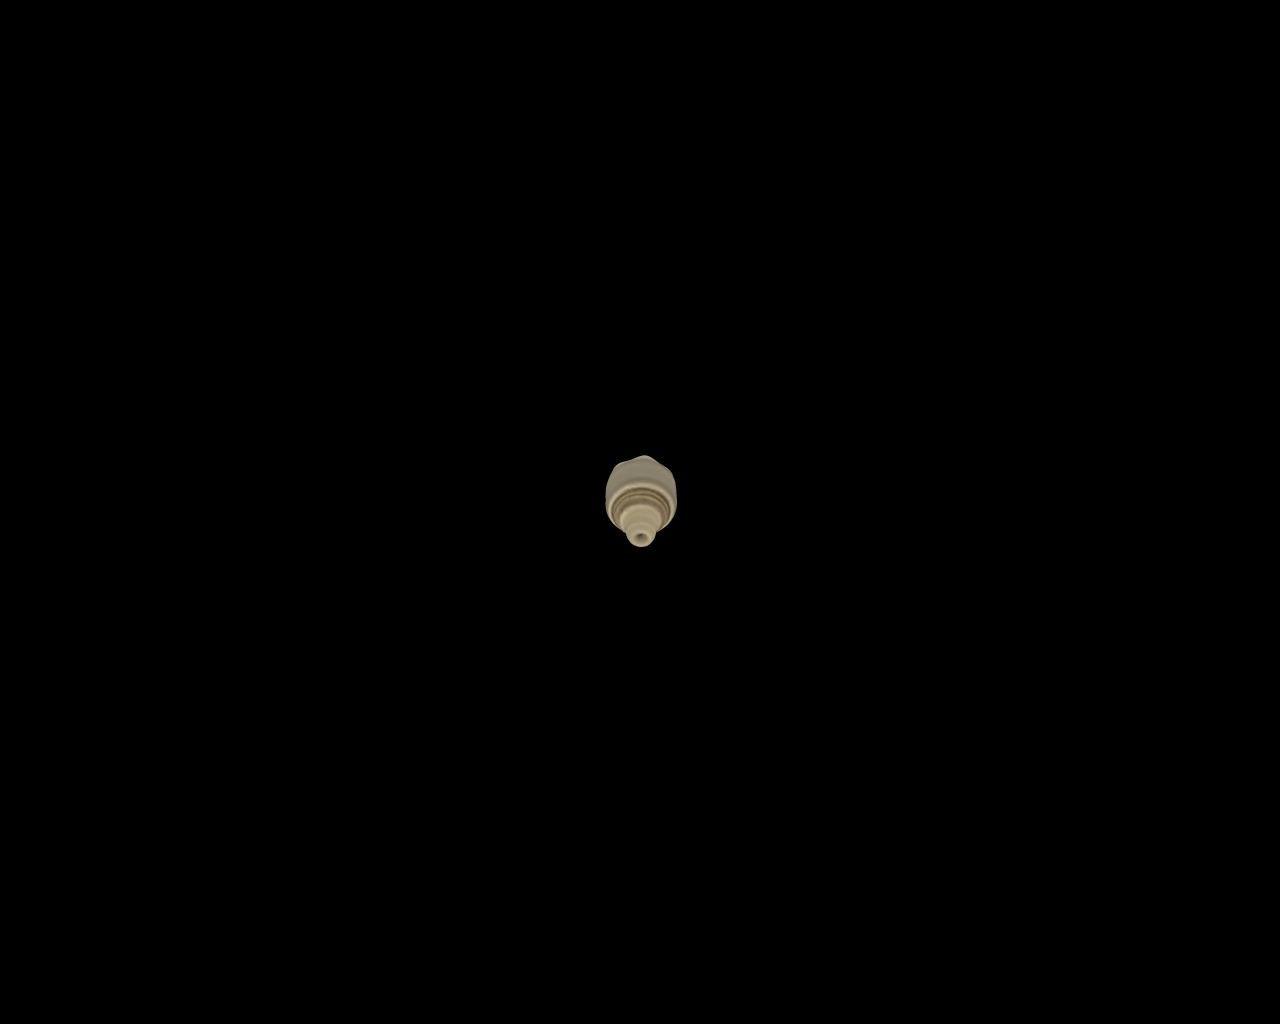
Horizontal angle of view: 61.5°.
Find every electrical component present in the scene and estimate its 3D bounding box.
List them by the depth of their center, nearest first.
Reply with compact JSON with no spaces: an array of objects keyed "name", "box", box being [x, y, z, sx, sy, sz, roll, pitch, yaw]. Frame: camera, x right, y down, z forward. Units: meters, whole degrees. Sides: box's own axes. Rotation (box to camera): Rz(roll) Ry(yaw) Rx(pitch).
[{"name":"electrical component","box":[0.001,-0.003,0.650,0.043,0.043,0.062,0,38,0]}]
